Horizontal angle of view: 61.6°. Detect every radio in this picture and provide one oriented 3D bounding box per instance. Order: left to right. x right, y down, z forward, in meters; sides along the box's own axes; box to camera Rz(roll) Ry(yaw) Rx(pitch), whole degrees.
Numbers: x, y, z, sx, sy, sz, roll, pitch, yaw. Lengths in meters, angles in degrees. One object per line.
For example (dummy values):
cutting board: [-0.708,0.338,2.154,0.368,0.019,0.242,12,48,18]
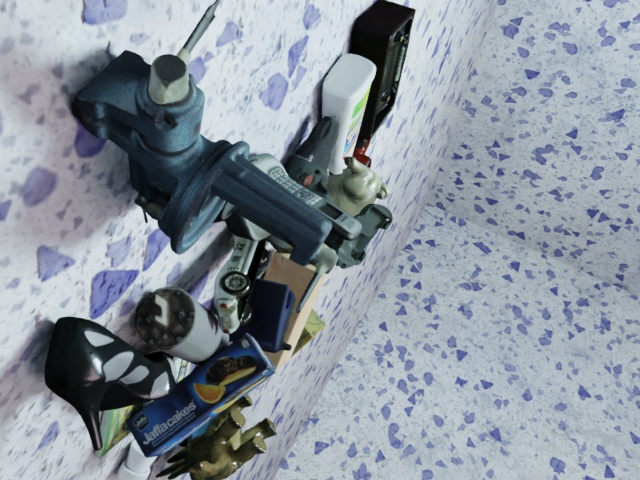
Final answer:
radio: [0.105,-0.313,0.996,0.131,0.073,0.229,-54,164,-36]

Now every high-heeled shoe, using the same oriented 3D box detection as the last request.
high-heeled shoe: [-0.230,0.127,0.613,0.249,0.086,0.145,-95,176,-81]

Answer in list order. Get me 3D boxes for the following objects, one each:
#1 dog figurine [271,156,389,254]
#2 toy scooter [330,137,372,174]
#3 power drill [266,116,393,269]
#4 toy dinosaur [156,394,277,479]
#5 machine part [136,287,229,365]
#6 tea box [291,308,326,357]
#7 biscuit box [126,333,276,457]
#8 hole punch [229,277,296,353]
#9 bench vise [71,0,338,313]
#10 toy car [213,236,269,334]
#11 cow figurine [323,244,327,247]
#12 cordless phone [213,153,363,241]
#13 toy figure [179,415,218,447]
dog figurine: [0.015,-0.046,0.959,0.190,0.173,0.121,-69,157,-13]
toy scooter: [0.065,-0.144,1.163,0.135,0.075,0.184,87,27,-65]
power drill: [0.012,-0.068,0.841,0.232,0.207,0.086,-55,149,4]
toy dinosaur: [-0.188,0.374,0.984,0.198,0.105,0.471,-36,172,-5]
machine part: [-0.177,0.120,0.715,0.079,0.079,0.243,-60,166,-16]
tea box: [-0.076,0.227,1.191,0.169,0.068,0.098,-45,173,17]
biscuit box: [-0.162,0.216,0.747,0.203,0.063,0.059,-36,160,-8]
hole punch: [-0.107,0.116,0.874,0.092,0.142,0.116,84,20,-69]
bench vise: [-0.082,-0.051,0.462,0.129,0.241,0.223,-58,-178,-38]
toy car: [-0.112,0.041,0.766,0.202,0.056,0.073,-78,174,-47]
cow figurine: [-0.003,0.021,1.160,0.127,0.086,0.194,-16,124,-57]
cordless phone: [-0.041,-0.034,0.719,0.146,0.184,0.088,-40,156,-60]
toy figure: [-0.196,0.264,0.903,0.180,0.082,0.089,-55,174,-49]
